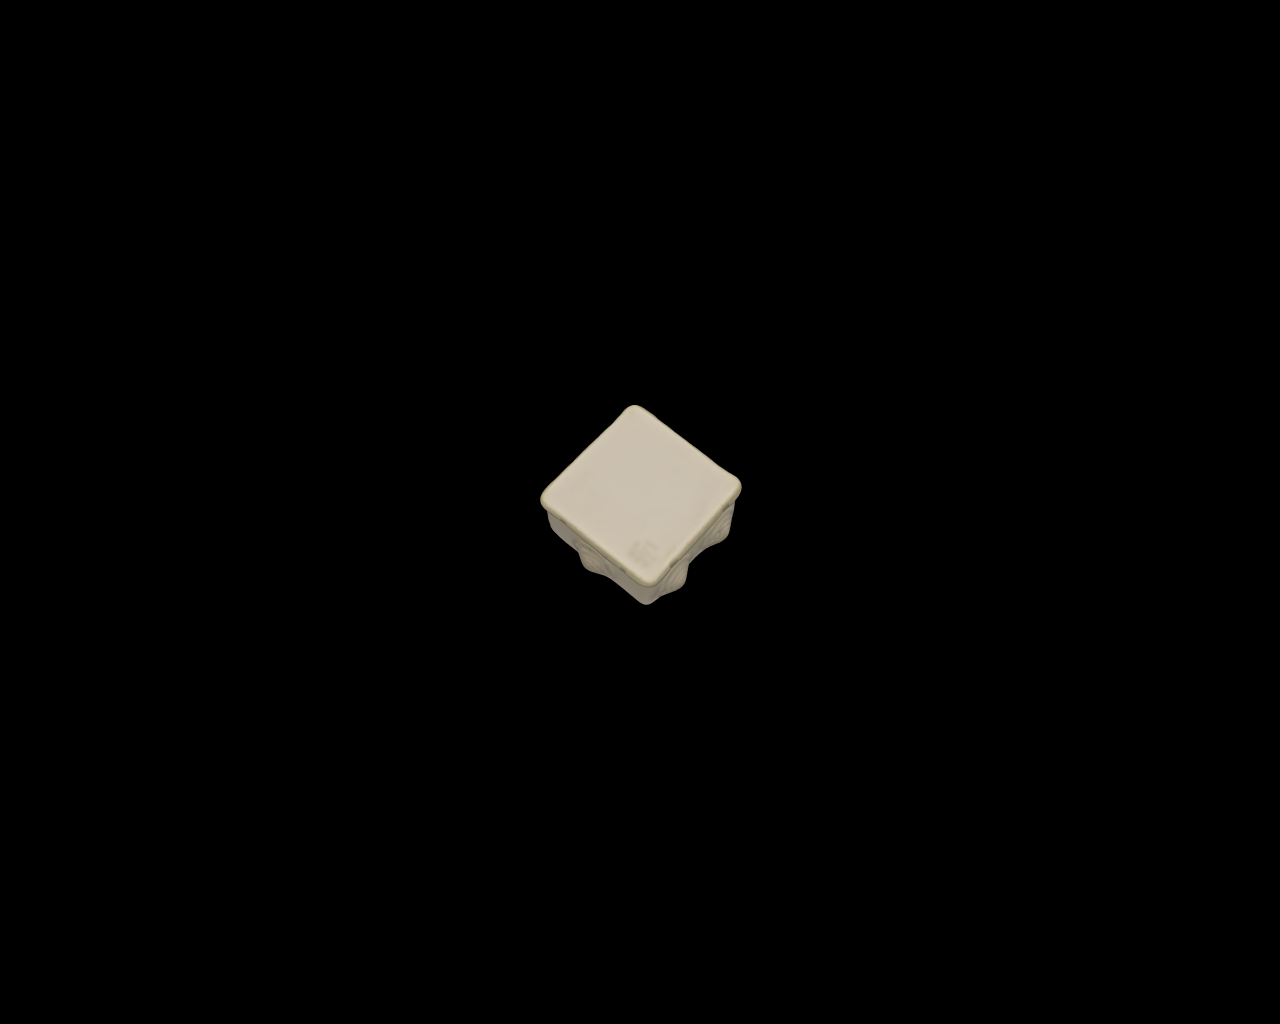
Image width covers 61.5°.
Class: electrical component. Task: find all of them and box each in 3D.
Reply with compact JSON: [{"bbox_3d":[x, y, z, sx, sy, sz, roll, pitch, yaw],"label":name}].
[{"bbox_3d":[0.001,-0.003,0.650,0.100,0.100,0.048,38,-19,16],"label":"electrical component"}]
